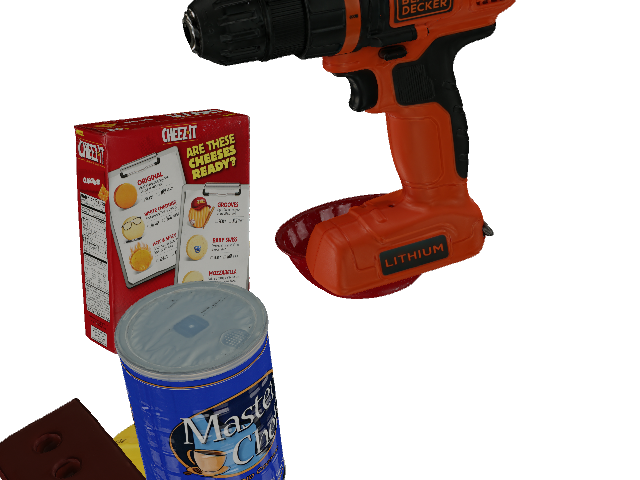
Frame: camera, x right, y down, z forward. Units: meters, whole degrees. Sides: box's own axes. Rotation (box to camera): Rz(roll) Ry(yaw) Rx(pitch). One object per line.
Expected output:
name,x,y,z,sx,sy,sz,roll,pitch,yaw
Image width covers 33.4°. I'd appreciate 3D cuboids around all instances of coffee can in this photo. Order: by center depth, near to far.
coffee can,-0.081,0.114,0.745,0.103,0.140,0.103,-4,33,2

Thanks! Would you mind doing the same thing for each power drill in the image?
power drill,0.024,-0.065,0.578,0.184,0.188,0.057,-15,33,-17

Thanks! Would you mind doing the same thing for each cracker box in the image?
cracker box,-0.152,-0.014,1.046,0.163,0.214,0.072,-13,20,-39

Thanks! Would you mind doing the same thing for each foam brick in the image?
foam brick,-0.119,0.128,0.527,0.052,0.051,0.078,-30,42,-25

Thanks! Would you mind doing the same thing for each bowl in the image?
bowl,0.042,0.009,0.972,0.162,0.055,0.162,-9,21,3

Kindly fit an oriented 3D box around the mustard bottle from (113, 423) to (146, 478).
mustard bottle,-0.130,0.186,1.053,0.096,0.058,0.191,7,18,15
